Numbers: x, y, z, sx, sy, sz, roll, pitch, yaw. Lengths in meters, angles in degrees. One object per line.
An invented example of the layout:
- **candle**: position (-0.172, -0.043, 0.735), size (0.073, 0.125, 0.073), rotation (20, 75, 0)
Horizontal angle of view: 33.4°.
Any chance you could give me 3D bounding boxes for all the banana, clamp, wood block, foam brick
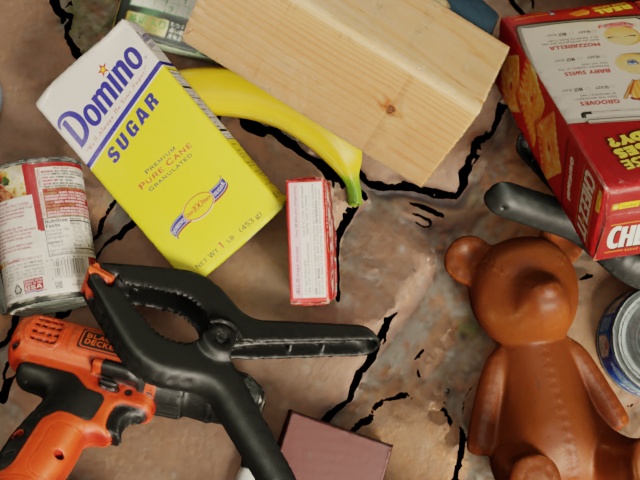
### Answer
- **banana**: position (-0.047, -0.094, 0.806), size (0.198, 0.037, 0.069), rotation (23, 79, 0)
- **clamp**: position (0.201, -0.019, 0.780), size (0.171, 0.039, 0.120), rotation (31, 41, -4)
- **clamp**: position (-0.069, 0.083, 0.717), size (0.210, 0.036, 0.164), rotation (25, 44, -5)
- **wood block**: position (0.018, -0.142, 0.770), size (0.206, 0.091, 0.090), rotation (32, 47, -2)
- **foam brick**: position (0.007, 0.157, 0.758), size (0.078, 0.053, 0.051), rotation (19, 79, -1)

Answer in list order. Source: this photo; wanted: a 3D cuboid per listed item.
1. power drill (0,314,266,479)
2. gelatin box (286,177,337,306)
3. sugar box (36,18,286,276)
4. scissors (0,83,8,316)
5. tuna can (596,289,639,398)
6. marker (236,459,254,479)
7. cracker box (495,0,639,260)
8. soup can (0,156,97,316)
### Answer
- **power drill**: position (-0.141, 0.139, 0.706), size (0.184, 0.057, 0.187), rotation (13, 41, 3)
- **gelatin box**: position (-0.005, 0.001, 0.766), size (0.030, 0.073, 0.089), rotation (-3, 90, 5)
- **sugar box**: position (-0.114, -0.063, 0.772), size (0.093, 0.048, 0.176), rotation (-41, 93, 9)
- **scissors**: position (-0.251, -0.052, 0.796), size (0.096, 0.016, 0.202), rotation (-35, 84, -9)
- **tuna can**: position (0.254, 0.076, 0.798), size (0.086, 0.034, 0.086), rotation (1, 80, -4)
- **marker**: position (-0.059, 0.196, 0.764), size (0.020, 0.020, 0.121), rotation (16, 80, -1)
- **cracker box**: position (0.234, -0.087, 0.753), size (0.164, 0.072, 0.214), rotation (-9, 43, -6)
- **soup can**: position (-0.197, -0.002, 0.764), size (0.068, 0.068, 0.102), rotation (-10, 81, -6)
